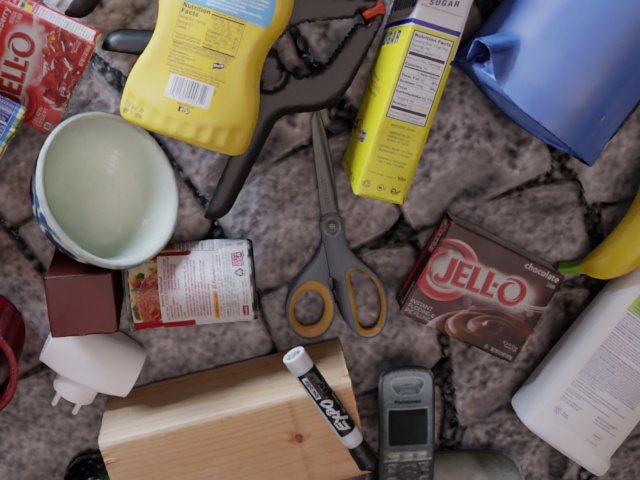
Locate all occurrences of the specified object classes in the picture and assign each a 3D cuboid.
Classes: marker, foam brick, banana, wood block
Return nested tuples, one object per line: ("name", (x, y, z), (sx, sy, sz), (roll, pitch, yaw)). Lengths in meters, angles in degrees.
("marker", (0.011, 0.135, 0.835), (0.020, 0.020, 0.121), (-31, 109, 6))
("foam brick", (-0.185, 0.038, 0.845), (0.053, 0.078, 0.051), (-3, 109, -5))
("banana", (0.265, -0.043, 0.870), (0.070, 0.037, 0.198), (31, 105, 20))
("wood block", (-0.070, 0.162, 0.895), (0.206, 0.090, 0.091), (-13, 110, -1))

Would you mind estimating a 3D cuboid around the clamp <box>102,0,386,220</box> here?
("clamp", (-0.040, -0.119, 0.822), (0.210, 0.036, 0.164), (-22, 106, 3))

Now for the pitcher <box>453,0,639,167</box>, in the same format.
("pitcher", (0.225, -0.180, 0.790), (0.145, 0.149, 0.243), (38, 99, -2))

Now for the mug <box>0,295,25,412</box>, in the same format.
("mug", (-0.280, 0.099, 0.855), (0.093, 0.081, 0.117), (-10, 110, -2))

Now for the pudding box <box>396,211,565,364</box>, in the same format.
("pudding box", (0.133, 0.040, 0.898), (0.113, 0.039, 0.090), (24, 106, -13))

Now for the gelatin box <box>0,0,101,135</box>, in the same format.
("gelatin box", (-0.215, -0.130, 0.796), (0.073, 0.030, 0.089), (25, 120, -15))

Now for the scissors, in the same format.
("scissors", (-0.006, 0.001, 0.882), (0.096, 0.016, 0.201), (-23, 110, 3))

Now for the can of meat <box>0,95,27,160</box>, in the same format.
("can of meat", (-0.270, -0.082, 0.784), (0.083, 0.102, 0.057), (27, 64, -18))

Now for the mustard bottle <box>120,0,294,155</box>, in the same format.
("mustard bottle", (-0.071, -0.164, 0.763), (0.096, 0.058, 0.192), (19, 97, 3))

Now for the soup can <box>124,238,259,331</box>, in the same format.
("soup can", (-0.103, 0.035, 0.858), (0.102, 0.068, 0.068), (-5, 110, -5))

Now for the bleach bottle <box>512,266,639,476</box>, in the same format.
("bleach bottle", (0.279, 0.076, 0.914), (0.102, 0.068, 0.251), (35, 101, -14))

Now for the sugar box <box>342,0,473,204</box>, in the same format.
("sugar box", (0.064, -0.123, 0.804), (0.048, 0.093, 0.176), (12, 108, -10))

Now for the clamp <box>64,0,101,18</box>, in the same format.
("clamp", (-0.135, -0.234, 0.773), (0.171, 0.039, 0.120), (-13, 121, 3))
